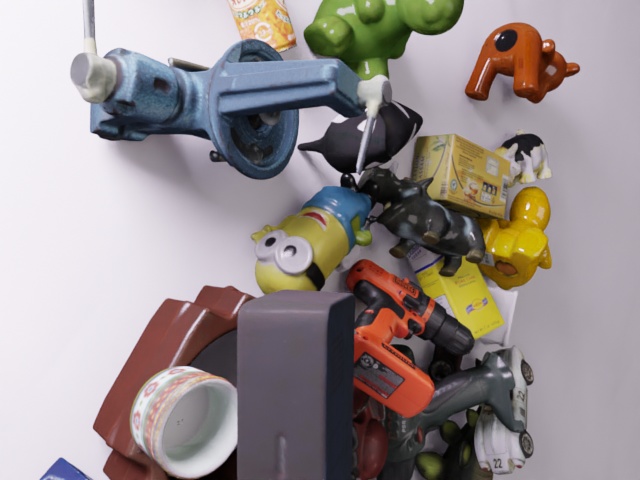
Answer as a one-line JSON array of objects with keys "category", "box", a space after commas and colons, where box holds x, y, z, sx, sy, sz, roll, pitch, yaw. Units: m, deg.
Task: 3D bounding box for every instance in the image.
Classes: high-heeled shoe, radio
[{"category": "high-heeled shoe", "box": [0.086, -0.130, 0.630, 0.249, 0.145, 0.086, -25, 111, -38]}, {"category": "radio", "box": [-0.015, 0.157, 0.454, 0.131, 0.073, 0.229, -18, 110, -77]}]

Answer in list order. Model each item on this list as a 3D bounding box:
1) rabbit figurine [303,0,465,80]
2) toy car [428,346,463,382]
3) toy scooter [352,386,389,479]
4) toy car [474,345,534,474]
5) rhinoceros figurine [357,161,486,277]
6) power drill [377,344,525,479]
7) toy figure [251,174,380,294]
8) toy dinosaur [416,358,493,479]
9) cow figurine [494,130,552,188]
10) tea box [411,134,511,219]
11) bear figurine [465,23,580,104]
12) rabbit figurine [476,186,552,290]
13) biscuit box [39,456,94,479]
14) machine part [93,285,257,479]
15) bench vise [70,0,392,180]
[{"category": "rabbit figurine", "box": [0.095, -0.258, 0.611, 0.121, 0.170, 0.159, 43, 65, -38]}, {"category": "toy car", "box": [0.208, 0.137, 0.832, 0.089, 0.053, 0.202, 33, 69, -57]}, {"category": "toy scooter", "box": [0.037, 0.213, 0.639, 0.135, 0.075, 0.183, -12, 100, -72]}, {"category": "toy car", "box": [0.279, 0.254, 0.817, 0.056, 0.073, 0.202, 41, 45, -22]}, {"category": "rhinoceros figurine", "box": [0.133, -0.031, 0.690, 0.190, 0.073, 0.112, 28, 57, -17]}, {"category": "power drill", "box": [0.165, 0.247, 0.737, 0.207, 0.086, 0.231, -11, 96, -1]}, {"category": "toy figure", "box": [0.002, -0.001, 0.606, 0.180, 0.082, 0.089, -44, 119, -35]}, {"category": "toy dinosaur", "box": [0.221, 0.418, 0.839, 0.198, 0.105, 0.471, 23, 68, -35]}, {"category": "cow figurine", "box": [0.336, -0.140, 0.922, 0.167, 0.068, 0.098, -15, 98, -45]}, {"category": "tea box", "box": [0.214, -0.090, 0.808, 0.169, 0.068, 0.098, 13, 84, -43]}, {"category": "bear figurine", "box": [0.339, -0.269, 0.885, 0.195, 0.120, 0.132, 16, 86, -48]}, {"category": "rabbit figurine", "box": [0.347, -0.007, 0.908, 0.162, 0.122, 0.173, 52, 57, -38]}, {"category": "biscuit box", "box": [-0.170, 0.274, 0.475, 0.059, 0.063, 0.202, -53, 126, -29]}, {"category": "machine part", "box": [-0.094, 0.160, 0.523, 0.200, 0.087, 0.201, 41, 68, -37]}, {"category": "bench vise", "box": [-0.065, -0.117, 0.437, 0.223, 0.241, 0.129, 24, 73, -58]}]
